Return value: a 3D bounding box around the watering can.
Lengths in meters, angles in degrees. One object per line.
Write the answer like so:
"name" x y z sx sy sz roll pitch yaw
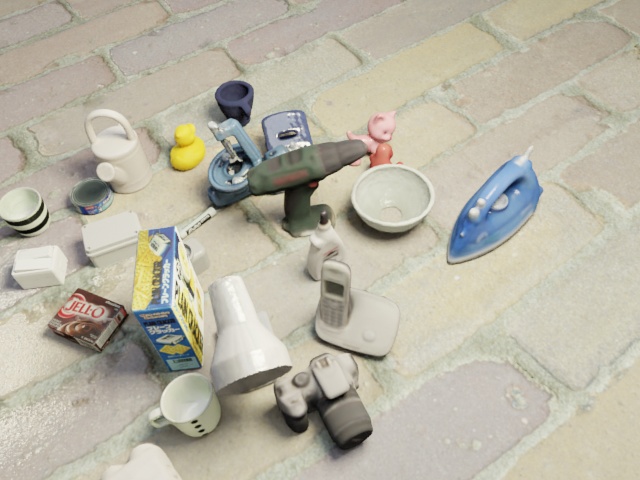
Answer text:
"watering can" -0.432 -0.193 1.219 0.101 0.194 0.172 -21 54 -11

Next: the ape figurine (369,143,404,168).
"ape figurine" 0.138 -0.169 1.229 0.076 0.092 0.077 -38 60 -22

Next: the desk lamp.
"desk lamp" -0.121 0.166 0.917 0.118 0.214 0.203 -18 54 -9

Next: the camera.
"camera" 0.013 0.261 0.908 0.143 0.101 0.136 -23 55 -13

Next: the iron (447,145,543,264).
"iron" 0.336 -0.071 1.112 0.118 0.141 0.259 35 62 26

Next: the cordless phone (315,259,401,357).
"cordless phone" 0.063 0.110 0.966 0.147 0.185 0.094 12 55 13

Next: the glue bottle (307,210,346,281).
"glue bottle" 0.010 0.004 1.056 0.078 0.173 0.037 -34 58 -20

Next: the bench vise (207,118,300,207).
"bench vise" -0.148 -0.180 1.176 0.208 0.220 0.121 -35 58 -21

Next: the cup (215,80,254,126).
"cup" -0.189 -0.308 1.353 0.092 0.095 0.117 -29 57 -17

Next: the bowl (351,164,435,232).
"bowl" 0.147 -0.073 1.167 0.167 0.075 0.167 -2 53 2

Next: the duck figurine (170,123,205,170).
"duck figurine" -0.306 -0.218 1.298 0.077 0.086 0.104 12 55 12

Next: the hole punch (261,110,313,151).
"hole punch" -0.070 -0.228 1.288 0.109 0.091 0.101 -14 53 -7

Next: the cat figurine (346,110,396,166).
"cat figurine" 0.115 -0.236 1.265 0.128 0.118 0.067 -16 54 -8

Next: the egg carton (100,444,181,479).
"egg carton" -0.256 0.384 0.852 0.107 0.069 0.150 -36 59 -21

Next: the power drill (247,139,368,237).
"power drill" -0.020 -0.101 1.115 0.229 0.209 0.075 -10 53 -4
